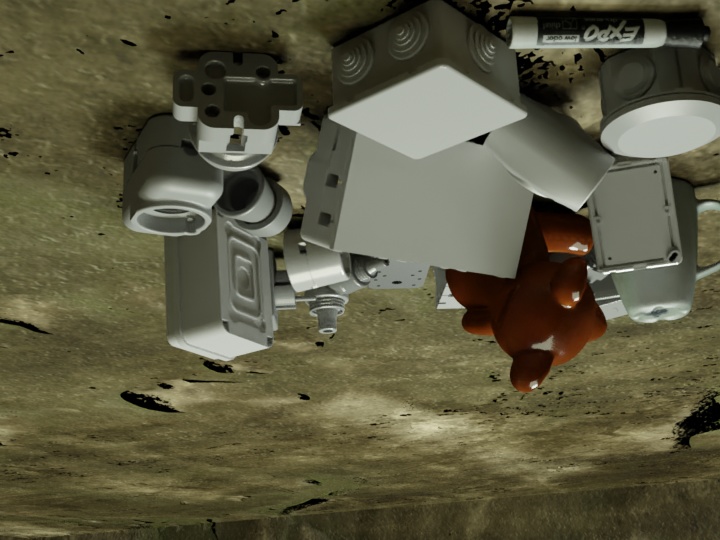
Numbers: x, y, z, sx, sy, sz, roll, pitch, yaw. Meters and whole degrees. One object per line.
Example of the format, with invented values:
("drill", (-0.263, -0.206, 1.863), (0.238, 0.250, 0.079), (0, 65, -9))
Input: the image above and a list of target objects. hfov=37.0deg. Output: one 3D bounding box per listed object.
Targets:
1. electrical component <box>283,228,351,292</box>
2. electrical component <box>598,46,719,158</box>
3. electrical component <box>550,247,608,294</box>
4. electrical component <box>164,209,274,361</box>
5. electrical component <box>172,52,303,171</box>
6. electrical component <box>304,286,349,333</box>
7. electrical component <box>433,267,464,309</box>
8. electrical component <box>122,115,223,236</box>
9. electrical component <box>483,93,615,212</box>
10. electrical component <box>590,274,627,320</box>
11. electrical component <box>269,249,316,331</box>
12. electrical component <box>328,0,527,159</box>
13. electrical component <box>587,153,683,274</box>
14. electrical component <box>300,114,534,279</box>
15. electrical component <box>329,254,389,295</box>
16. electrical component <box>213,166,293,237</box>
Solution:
("electrical component", (-0.036, -0.012, 0.931), (0.047, 0.055, 0.055), (-10, 160, 10))
("electrical component", (0.192, -0.107, 0.687), (0.080, 0.051, 0.080), (-2, 161, -1))
("electrical component", (0.187, 0.001, 0.977), (0.042, 0.081, 0.064), (17, 131, -44))
("electrical component", (-0.119, 0.013, 0.902), (0.057, 0.113, 0.078), (-16, 157, 26))
("electrical component", (-0.078, -0.097, 0.673), (0.078, 0.058, 0.057), (1, 158, -10))
("electrical component", (-0.032, 0.029, 1.037), (0.048, 0.062, 0.048), (-2, 161, -1))
("electrical component", (0.101, 0.000, 0.986), (0.056, 0.050, 0.089), (-1, 160, -4))
("electrical component", (-0.134, -0.062, 0.764), (0.054, 0.059, 0.095), (7, 159, -25))
("electrical component", (0.132, -0.084, 0.732), (0.044, 0.077, 0.079), (-56, 174, 28))
("electrical component", (0.247, 0.011, 1.023), (0.096, 0.061, 0.062), (-10, 160, 20))
("electrical component", (-0.079, 0.019, 0.994), (0.077, 0.065, 0.047), (-3, 161, 0))
("electrical component", (0.040, -0.114, 0.651), (0.100, 0.048, 0.100), (-18, 156, 38))
("electrical component", (0.205, -0.051, 0.812), (0.062, 0.096, 0.061), (-8, -172, 16))
("electrical component", (0.041, -0.051, 0.756), (0.150, 0.089, 0.062), (9, -174, -29))
("electrical component", (0.000, 0.000, 1.000), (0.061, 0.035, 0.035), (-20, 155, 34))
("electrical component", (-0.081, -0.053, 0.820), (0.045, 0.045, 0.055), (-10, 160, 20))
